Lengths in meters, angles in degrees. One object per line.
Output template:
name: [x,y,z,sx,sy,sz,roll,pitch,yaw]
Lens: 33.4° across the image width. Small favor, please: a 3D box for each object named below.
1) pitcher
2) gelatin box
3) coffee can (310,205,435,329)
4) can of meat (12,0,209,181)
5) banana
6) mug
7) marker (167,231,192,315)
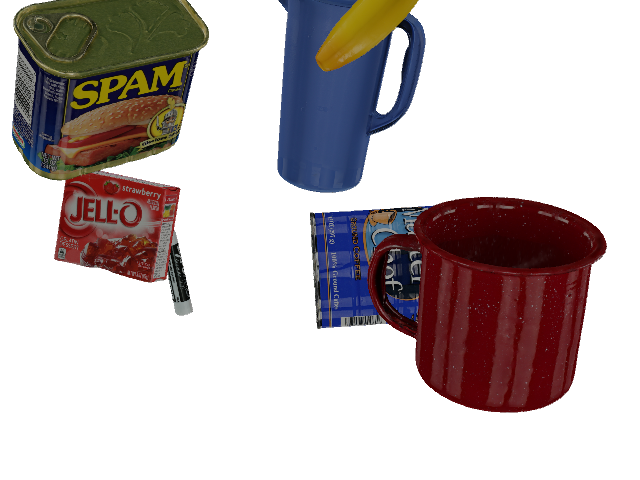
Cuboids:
pitcher: [0.023,-0.183,1.295,0.144,0.243,0.149,-5,28,-25]
gelatin box: [-0.157,-0.013,0.817,0.089,0.073,0.030,13,8,19]
coffee can: [0.064,0.022,0.929,0.140,0.103,0.103,-4,0,-1]
can of meat: [-0.121,-0.087,0.598,0.101,0.057,0.084,-19,-31,-33]
banana: [0.056,-0.205,0.824,0.070,0.197,0.037,-11,-45,41]
mug: [0.079,0.030,0.539,0.117,0.081,0.093,10,25,18]
marker: [-0.155,0.020,1.123,0.020,0.121,0.020,-9,19,3]
